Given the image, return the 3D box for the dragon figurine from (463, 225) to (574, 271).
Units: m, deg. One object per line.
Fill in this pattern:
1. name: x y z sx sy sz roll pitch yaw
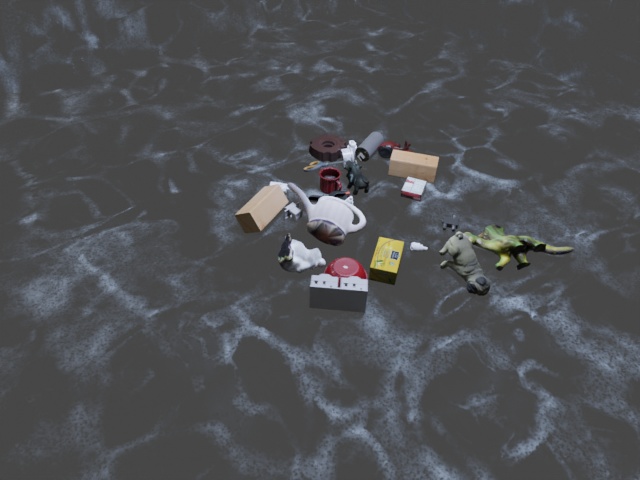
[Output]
1. dragon figurine: 0.719 0.000 1.945 0.411 0.119 0.248 -3 33 -18

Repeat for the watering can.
1. watering can: 0.006 -0.100 1.994 0.348 0.101 0.230 21 44 3

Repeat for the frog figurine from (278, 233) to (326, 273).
1. frog figurine: -0.065 0.064 1.845 0.158 0.121 0.140 24 21 -31
